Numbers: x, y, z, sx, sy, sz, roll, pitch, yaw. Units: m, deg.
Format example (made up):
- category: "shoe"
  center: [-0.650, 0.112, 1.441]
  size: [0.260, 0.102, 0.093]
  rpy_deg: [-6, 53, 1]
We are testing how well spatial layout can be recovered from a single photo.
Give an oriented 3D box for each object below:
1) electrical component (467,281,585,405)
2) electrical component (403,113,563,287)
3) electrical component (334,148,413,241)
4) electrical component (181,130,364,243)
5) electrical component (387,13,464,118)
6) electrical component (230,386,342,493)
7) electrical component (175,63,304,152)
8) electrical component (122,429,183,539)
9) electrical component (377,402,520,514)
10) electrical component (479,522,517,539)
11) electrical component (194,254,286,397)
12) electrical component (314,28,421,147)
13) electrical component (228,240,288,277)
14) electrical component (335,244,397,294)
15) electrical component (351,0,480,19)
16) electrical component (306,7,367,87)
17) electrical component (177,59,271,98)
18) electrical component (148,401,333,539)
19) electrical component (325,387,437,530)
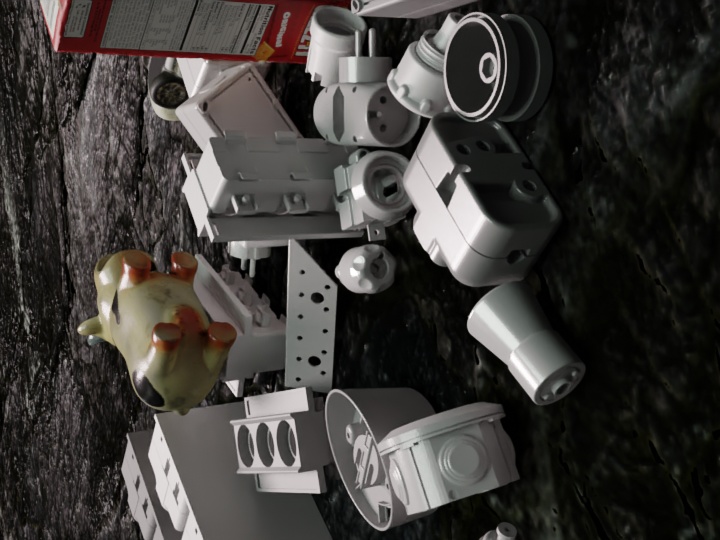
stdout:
- category: "electrical component"
  center: [0.096, 0.043, 0.607]
  size: [0.065, 0.044, 0.044]
  rpy_deg: [54, 139, 35]
- category: "electrical component"
  center: [0.068, -0.039, 0.629]
  size: [0.095, 0.054, 0.059]
  rpy_deg: [64, 145, 33]
- category: "electrical component"
  center: [0.011, -0.055, 0.739]
  size: [0.055, 0.048, 0.066]
  rpy_deg: [160, 103, -68]
- category: "electrical component"
  center: [-0.058, -0.063, 0.782]
  size: [0.063, 0.121, 0.078]
  rpy_deg: [-58, 46, 44]
- category: "electrical component"
  center: [0.049, -0.128, 0.662]
  size: [0.062, 0.048, 0.048]
  rpy_deg: [-60, 44, 35]
- category: "electrical component"
  center: [-0.050, 0.135, 0.858]
  size: [0.121, 0.063, 0.078]
  rpy_deg: [-20, 77, 60]
- category: "electrical component"
  center: [-0.096, -0.111, 0.879]
  size: [0.096, 0.062, 0.061]
  rpy_deg: [55, 158, -20]
- category: "electrical component"
  center: [-0.145, 0.235, 1.002]
  size: [0.186, 0.105, 0.060]
  rpy_deg: [60, 142, 38]
- category: "electrical component"
  center: [0.055, 0.114, 0.652]
  size: [0.080, 0.080, 0.051]
  rpy_deg: [-37, 67, 57]
- category: "electrical component"
  center: [0.079, 0.186, 0.659]
  size: [0.040, 0.040, 0.078]
  rpy_deg: [52, 137, 44]
- category: "electrical component"
  center: [-0.114, 0.046, 0.960]
  size: [0.121, 0.063, 0.078]
  rpy_deg: [43, 131, 50]
- category: "electrical component"
  center: [0.004, -0.126, 0.741]
  size: [0.077, 0.043, 0.079]
  rpy_deg: [16, 108, 59]
- category: "electrical component"
  center: [-0.095, -0.032, 0.929]
  size: [0.083, 0.047, 0.075]
  rpy_deg: [34, 124, 54]
- category: "electrical component"
  center: [0.000, 0.000, 0.777]
  size: [0.061, 0.035, 0.035]
  rpy_deg: [-6, 89, 63]
- category: "electrical component"
  center: [0.036, -0.190, 0.656]
  size: [0.096, 0.061, 0.061]
  rpy_deg: [5, 99, 61]
- category: "electrical component"
  center: [-0.019, -0.161, 0.782]
  size: [0.040, 0.040, 0.046]
  rpy_deg: [61, 149, 36]
- category: "electrical component"
  center: [-0.122, -0.185, 0.939]
  size: [0.061, 0.062, 0.096]
  rpy_deg: [-56, 47, 49]
- category: "electrical component"
  center: [-0.103, 0.205, 0.921]
  size: [0.186, 0.105, 0.060]
  rpy_deg: [59, 142, 39]
- category: "electrical component"
  center: [0.015, 0.127, 0.739]
  size: [0.099, 0.064, 0.099]
  rpy_deg: [15, 107, 60]
